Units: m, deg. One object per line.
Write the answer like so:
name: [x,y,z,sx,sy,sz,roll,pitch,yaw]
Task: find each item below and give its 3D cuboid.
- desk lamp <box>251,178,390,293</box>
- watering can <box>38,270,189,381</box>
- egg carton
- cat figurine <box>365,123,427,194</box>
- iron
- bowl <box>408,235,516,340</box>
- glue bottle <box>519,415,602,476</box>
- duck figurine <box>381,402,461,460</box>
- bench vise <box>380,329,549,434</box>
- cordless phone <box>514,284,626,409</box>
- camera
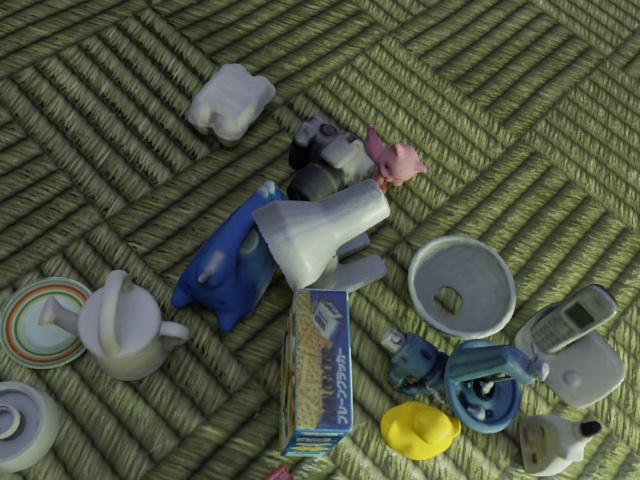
desk lamp: [0.007,0.003,0.801,0.203,0.213,0.118,-22,68,-19]
watering can: [-0.257,0.106,0.717,0.173,0.194,0.101,-12,65,-14]
egg carton: [-0.150,-0.233,0.979,0.107,0.069,0.150,28,62,6]
cat figurine: [0.113,-0.137,0.945,0.067,0.118,0.127,-29,71,-21]
iron: [-0.111,-0.006,0.828,0.118,0.141,0.258,25,62,5]
bowl: [0.205,0.081,0.872,0.167,0.075,0.167,4,63,-7]
glue bottle: [0.313,0.258,0.742,0.037,0.173,0.078,6,62,-6]
duck figurine: [0.137,0.250,0.767,0.104,0.086,0.077,7,62,-5]
bench vise: [0.181,0.176,0.737,0.207,0.220,0.121,11,62,-3]
cordless phone: [0.372,0.146,0.803,0.094,0.185,0.147,-36,73,-23]
camera: [0.000,-0.119,0.927,0.143,0.101,0.137,39,64,12]
